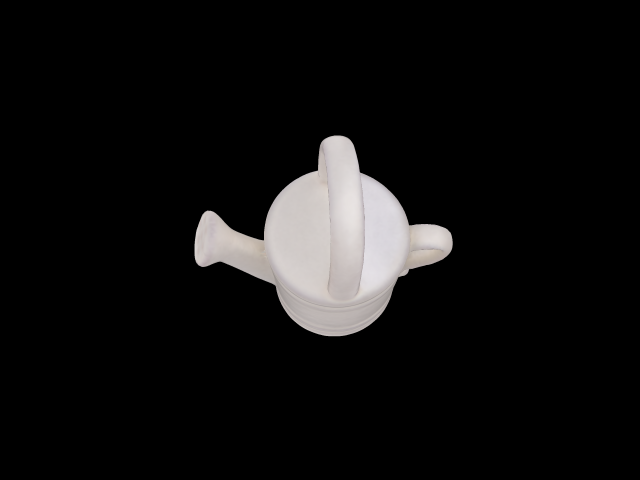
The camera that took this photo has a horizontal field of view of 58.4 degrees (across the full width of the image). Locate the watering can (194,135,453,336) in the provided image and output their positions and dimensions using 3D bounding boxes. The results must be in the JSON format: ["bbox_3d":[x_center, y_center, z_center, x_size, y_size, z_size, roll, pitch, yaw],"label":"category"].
[{"bbox_3d":[0.004,0.004,0.399,0.173,0.194,0.101,-23,72,-8],"label":"watering can"}]
